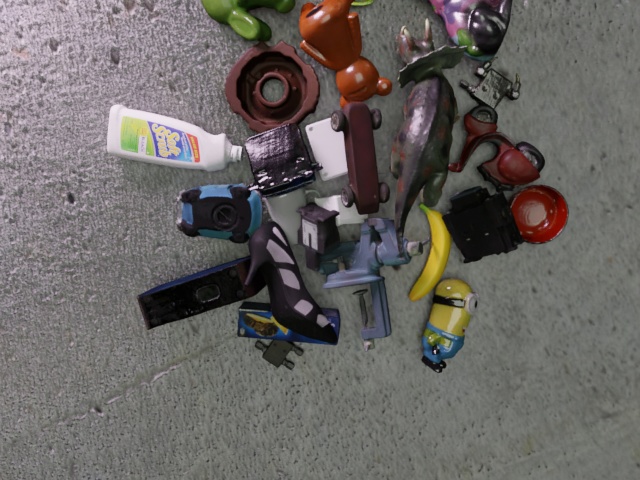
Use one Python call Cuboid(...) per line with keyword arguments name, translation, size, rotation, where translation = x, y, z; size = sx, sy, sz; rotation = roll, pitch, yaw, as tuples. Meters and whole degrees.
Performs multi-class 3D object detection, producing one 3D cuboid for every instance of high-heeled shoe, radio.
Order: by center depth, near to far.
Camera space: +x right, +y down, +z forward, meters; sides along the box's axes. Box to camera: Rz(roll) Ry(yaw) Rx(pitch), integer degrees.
Cuboid(name="high-heeled shoe", translation=(-0.043, 0.081, 1.016), size=(0.248, 0.086, 0.145), rotation=(40, 54, -23))
Cuboid(name="radio", translation=(-0.225, 0.098, 1.036), size=(0.230, 0.131, 0.073), rotation=(-20, 94, 4))

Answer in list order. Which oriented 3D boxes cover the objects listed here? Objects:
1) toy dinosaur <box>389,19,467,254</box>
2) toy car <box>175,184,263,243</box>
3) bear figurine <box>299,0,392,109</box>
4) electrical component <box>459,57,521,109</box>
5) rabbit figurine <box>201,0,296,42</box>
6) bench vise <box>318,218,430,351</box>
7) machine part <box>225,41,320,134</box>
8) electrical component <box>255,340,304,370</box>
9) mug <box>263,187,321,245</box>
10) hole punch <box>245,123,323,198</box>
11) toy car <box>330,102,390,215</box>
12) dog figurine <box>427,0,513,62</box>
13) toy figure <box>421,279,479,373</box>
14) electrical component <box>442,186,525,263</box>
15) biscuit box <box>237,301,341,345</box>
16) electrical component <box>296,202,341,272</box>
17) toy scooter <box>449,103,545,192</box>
Cuboid(name="toy dinosaur", translation=(0.181, -0.193, 0.929), size=(0.131, 0.192, 0.405), rotation=(3, 66, 13))
Cuboid(name="toy car", translation=(-0.192, -0.054, 1.031), size=(0.162, 0.103, 0.109), rotation=(0, 100, -9))
Cuboid(name="bear figurine", translation=(0.050, -0.349, 0.992), size=(0.120, 0.132, 0.195), rotation=(-22, 127, 32))
Cuboid(name="electrical component", translation=(0.327, -0.292, 1.014), size=(0.102, 0.045, 0.078), rotation=(40, 95, -2))
Cuboid(name="rabbit figurine", translation=(-0.133, -0.448, 0.997), size=(0.170, 0.121, 0.159), rotation=(-17, 103, 22))
Cuboid(name="bench vise", translation=(0.099, 0.084, 1.012), size=(0.224, 0.129, 0.240), rotation=(-9, 86, 19))
Cuboid(name="machine part", translation=(-0.089, -0.285, 1.026), size=(0.179, 0.056, 0.179), rotation=(0, 97, 3))
Cuboid(name="electrical component", translation=(-0.085, 0.223, 1.100), size=(0.094, 0.021, 0.063), rotation=(32, 96, -1))
Cuboid(name="mug", translation=(-0.046, -0.050, 1.045), size=(0.110, 0.081, 0.107), rotation=(-18, 107, -9))
Cuboid(name="hole punch", translation=(-0.069, -0.138, 1.004), size=(0.142, 0.092, 0.116), rotation=(-16, 72, 1))
Cuboid(name="toy car", translation=(0.073, -0.147, 0.975), size=(0.089, 0.053, 0.202), rotation=(-11, 97, -24))
Cuboid(name="dog figurine", translation=(0.229, -0.431, 0.969), size=(0.219, 0.108, 0.191), rotation=(14, 83, 5))
Cuboid(name="toy figure", translation=(0.247, 0.164, 1.052), size=(0.089, 0.082, 0.180), rotation=(22, 99, -3))
Cuboid(name="electrical component", translation=(0.300, -0.032, 1.011), size=(0.115, 0.058, 0.134), rotation=(-24, 95, 46))
Cuboid(name="biscuit box", translation=(-0.060, 0.165, 1.072), size=(0.203, 0.063, 0.059), rotation=(4, 97, 2))
Cuboid(name="electrical component", translation=(-0.002, -0.003, 0.997), size=(0.075, 0.048, 0.119), rotation=(20, 127, 41))
Cuboid(name="toy scooter", translation=(0.322, -0.154, 1.016), size=(0.184, 0.075, 0.135), rotation=(43, 96, 0))
